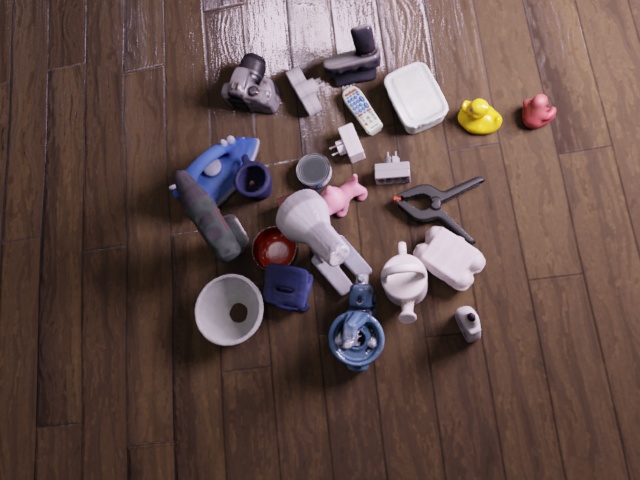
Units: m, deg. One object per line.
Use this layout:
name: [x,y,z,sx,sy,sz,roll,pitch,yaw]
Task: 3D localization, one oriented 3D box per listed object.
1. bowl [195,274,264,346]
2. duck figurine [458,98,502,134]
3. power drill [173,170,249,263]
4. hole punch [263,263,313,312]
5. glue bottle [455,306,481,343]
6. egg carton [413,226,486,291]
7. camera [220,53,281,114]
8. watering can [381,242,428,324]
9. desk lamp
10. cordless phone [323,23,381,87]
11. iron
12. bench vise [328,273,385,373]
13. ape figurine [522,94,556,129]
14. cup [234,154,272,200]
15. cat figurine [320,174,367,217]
bowl: [-0.204,0.169,1.350,0.167,0.075,0.167,-3,75,10]
duck figurine: [0.380,-0.300,1.354,0.104,0.086,0.077,22,81,15]
power drill: [-0.247,-0.041,1.341,0.075,0.209,0.229,-34,72,1]
hole punch: [-0.074,0.111,1.332,0.108,0.091,0.101,10,78,13]
glue bottle: [0.314,0.171,1.200,0.037,0.173,0.078,-22,73,5]
egg carton: [0.291,0.040,1.293,0.150,0.069,0.107,34,84,17]
camera: [-0.173,-0.412,1.479,0.143,0.101,0.137,12,78,14]
watering can: [0.185,0.089,1.235,0.101,0.194,0.172,-26,72,3]
desk lamp: [0.012,0.005,1.278,0.118,0.214,0.203,-42,72,-2]
cordless phone: [0.072,-0.466,1.403,0.147,0.185,0.094,-15,73,7]
iron: [-0.262,-0.185,1.416,0.118,0.141,0.258,43,87,18]
bench vise: [0.067,0.173,1.222,0.121,0.220,0.207,-14,74,7]
ape figurine: [0.506,-0.306,1.329,0.076,0.092,0.077,-45,72,-3]
cup: [-0.160,-0.147,1.412,0.091,0.095,0.117,-23,73,4]
cat figurine: [0.046,-0.106,1.351,0.128,0.118,0.067,-43,72,-2]
